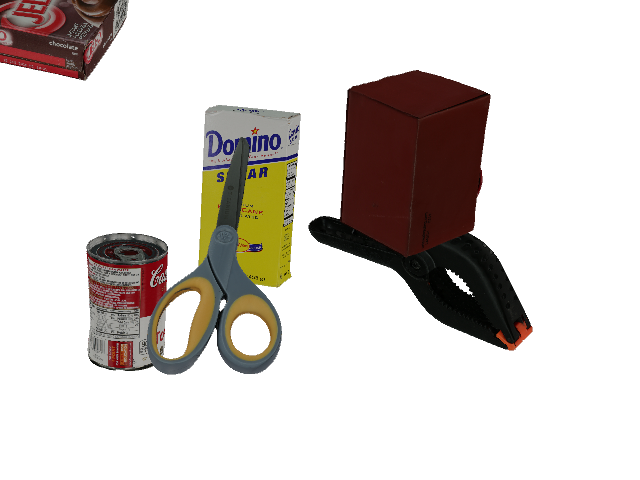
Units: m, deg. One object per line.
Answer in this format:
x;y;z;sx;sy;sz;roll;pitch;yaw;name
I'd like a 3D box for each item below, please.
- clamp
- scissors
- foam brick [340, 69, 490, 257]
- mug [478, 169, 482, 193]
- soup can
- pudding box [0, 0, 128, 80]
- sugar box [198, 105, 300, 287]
0.084;0.002;0.842;0.036;0.210;0.165;-39;-21;-33;clamp
-0.051;0.013;0.735;0.096;0.201;0.016;20;-35;8;scissors
0.047;-0.040;0.542;0.052;0.078;0.051;-20;36;-36;foam brick
0.139;-0.060;1.222;0.117;0.081;0.093;-9;22;-38;mug
-0.166;0.053;0.914;0.068;0.102;0.068;4;19;-2;soup can
-0.206;-0.172;0.826;0.090;0.039;0.113;13;36;2;pudding box
-0.074;-0.046;1.094;0.093;0.176;0.048;7;16;16;sugar box
